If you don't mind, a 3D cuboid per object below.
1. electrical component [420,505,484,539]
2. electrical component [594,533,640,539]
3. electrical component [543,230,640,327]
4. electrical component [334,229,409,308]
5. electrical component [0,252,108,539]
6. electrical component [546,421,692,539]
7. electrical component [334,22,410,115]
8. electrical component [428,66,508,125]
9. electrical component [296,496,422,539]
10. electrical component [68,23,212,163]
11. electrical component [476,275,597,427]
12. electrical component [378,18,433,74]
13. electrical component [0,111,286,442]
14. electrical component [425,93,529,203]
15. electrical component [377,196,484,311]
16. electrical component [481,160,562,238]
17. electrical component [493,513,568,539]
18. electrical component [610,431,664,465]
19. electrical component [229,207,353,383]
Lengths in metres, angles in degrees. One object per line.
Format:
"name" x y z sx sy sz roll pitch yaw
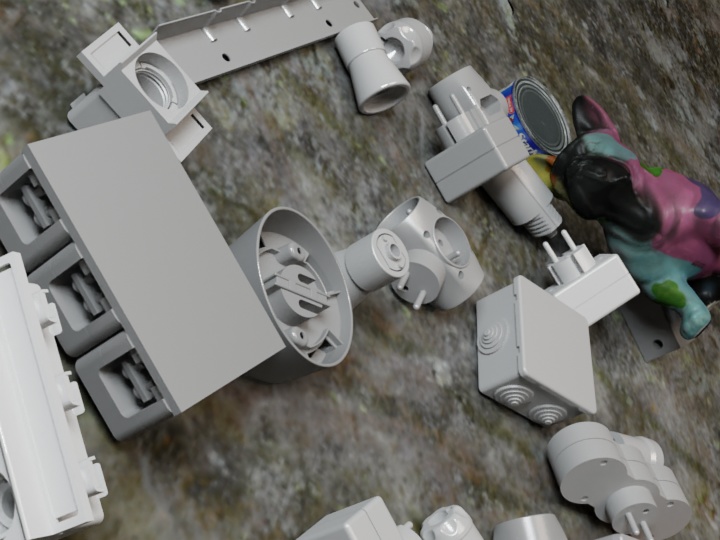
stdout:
"electrical component" 0.066 0.184 0.692 0.061 0.035 0.035 57 37 -8
"electrical component" 0.193 0.245 0.775 0.062 0.061 0.096 27 49 -37
"electrical component" 0.184 0.004 0.909 0.076 0.066 0.047 57 -3 -3
"electrical component" 0.000 0.000 0.709 0.044 0.065 0.044 27 48 -36
"electrical component" -0.161 0.064 0.481 0.063 0.079 0.121 18 50 -69
"electrical component" 0.205 0.177 0.825 0.138 0.052 0.073 33 26 -31
"electrical component" 0.007 -0.161 0.845 0.044 0.044 0.065 -5 66 -50
"electrical component" 0.105 -0.137 0.939 0.077 0.043 0.079 60 36 -1
"electrical component" 0.016 0.174 0.629 0.076 0.047 0.083 -26 87 -53
"electrical component" -0.131 -0.096 0.622 0.081 0.064 0.042 49 37 -15
"electrical component" 0.135 0.066 0.836 0.100 0.048 0.099 30 46 -33
"electrical component" 0.041 -0.189 0.900 0.043 0.043 0.062 58 36 -4
"electrical component" -0.121 0.003 0.570 0.089 0.062 0.150 -30 91 -53
"electrical component" 0.086 -0.106 0.878 0.047 0.066 0.076 -30 91 -53
"electrical component" 0.046 -0.002 0.781 0.077 0.044 0.079 49 38 -15
"electrical component" 0.144 -0.060 0.934 0.081 0.043 0.043 49 39 -16
"electrical component" 0.133 0.211 0.743 0.079 0.043 0.077 13 57 -45
"electrical component" 0.220 0.154 0.886 0.046 0.040 0.040 20 52 -33
"electrical component" -0.044 0.017 0.648 0.099 0.064 0.099 28 47 -36
